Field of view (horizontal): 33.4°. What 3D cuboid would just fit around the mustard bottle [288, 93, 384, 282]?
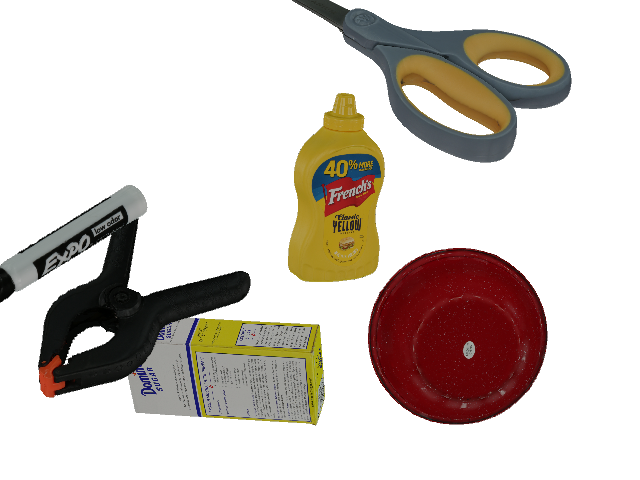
[{"bbox_3d":[0.019,-0.055,1.096,0.096,0.192,0.058,-5,20,-24],"label":"mustard bottle"}]

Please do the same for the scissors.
[{"bbox_3d":[0.042,-0.104,0.524,0.096,0.016,0.202,-19,47,-21],"label":"scissors"}]

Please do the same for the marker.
[{"bbox_3d":[-0.142,0.005,0.570,0.020,0.020,0.120,0,28,45],"label":"marker"}]

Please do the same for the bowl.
[{"bbox_3d":[0.124,0.089,0.931,0.162,0.162,0.055,0,6,-1],"label":"bowl"}]

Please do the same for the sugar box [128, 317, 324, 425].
[{"bbox_3d":[-0.087,0.118,0.975,0.176,0.093,0.048,4,36,11],"label":"sugar box"}]

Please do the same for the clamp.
[{"bbox_3d":[-0.148,0.042,0.777,0.120,0.039,0.171,34,50,26],"label":"clamp"}]
